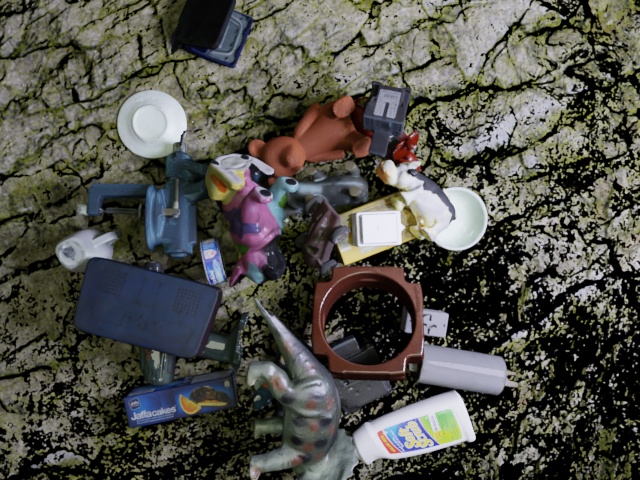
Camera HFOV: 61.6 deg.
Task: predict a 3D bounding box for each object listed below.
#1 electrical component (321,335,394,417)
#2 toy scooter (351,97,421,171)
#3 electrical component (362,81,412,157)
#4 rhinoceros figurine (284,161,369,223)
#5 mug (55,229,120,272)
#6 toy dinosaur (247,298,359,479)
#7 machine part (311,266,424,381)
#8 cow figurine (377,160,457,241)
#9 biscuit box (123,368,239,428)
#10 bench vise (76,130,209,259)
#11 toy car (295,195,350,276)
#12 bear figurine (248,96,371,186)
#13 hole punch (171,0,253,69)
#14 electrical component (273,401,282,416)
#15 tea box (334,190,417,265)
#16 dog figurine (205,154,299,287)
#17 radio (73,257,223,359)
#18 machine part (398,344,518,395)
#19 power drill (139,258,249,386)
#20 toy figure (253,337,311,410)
[{"bbox_3d":[0.066,0.256,1.043,0.115,0.058,0.134,-27,94,-6],"label":"electrical component"},{"bbox_3d":[0.130,-0.198,1.001,0.075,0.135,0.184,-40,93,-1],"label":"toy scooter"},{"bbox_3d":[0.110,-0.208,0.927,0.075,0.047,0.119,16,73,10],"label":"electrical component"},{"bbox_3d":[-0.004,-0.087,1.005,0.190,0.112,0.073,-12,76,4],"label":"rhinoceros figurine"},{"bbox_3d":[-0.418,0.017,0.969,0.110,0.107,0.080,-22,95,-2],"label":"mug"},{"bbox_3d":[-0.027,0.292,0.928,0.192,0.131,0.404,0,113,-4],"label":"toy dinosaur"},{"bbox_3d":[0.087,0.153,0.988,0.201,0.087,0.201,0,65,6],"label":"machine part"},{"bbox_3d":[0.179,-0.087,0.973,0.098,0.068,0.167,-37,98,-13],"label":"cow figurine"},{"bbox_3d":[-0.259,0.296,1.012,0.203,0.059,0.062,-10,92,-5],"label":"biscuit box"},{"bbox_3d":[-0.312,-0.077,0.973,0.241,0.129,0.223,0,88,-9],"label":"bench vise"},{"bbox_3d":[-0.002,-0.003,0.964,0.053,0.202,0.089,-31,73,-20],"label":"toy car"},{"bbox_3d":[-0.023,-0.175,0.992,0.196,0.132,0.120,-30,112,-10],"label":"bear figurine"},{"bbox_3d":[-0.198,-0.392,1.001,0.116,0.092,0.142,22,92,24],"label":"hole punch"},{"bbox_3d":[-0.049,0.308,1.035,0.063,0.021,0.094,27,99,-46],"label":"electrical component"},{"bbox_3d":[0.104,-0.026,1.034,0.170,0.068,0.098,-20,93,-6],"label":"tea box"},{"bbox_3d":[-0.134,-0.024,0.969,0.192,0.108,0.219,30,123,18],"label":"dog figurine"},{"bbox_3d":[-0.297,0.118,0.934,0.230,0.073,0.131,14,82,0],"label":"radio"},{"bbox_3d":[0.270,0.251,1.051,0.243,0.079,0.079,10,90,-3],"label":"machine part"},{"bbox_3d":[-0.239,0.159,1.003,0.207,0.086,0.232,7,90,-10],"label":"power drill"},{"bbox_3d":[-0.077,0.256,1.028,0.154,0.058,0.064,-46,116,-6],"label":"toy figure"}]
